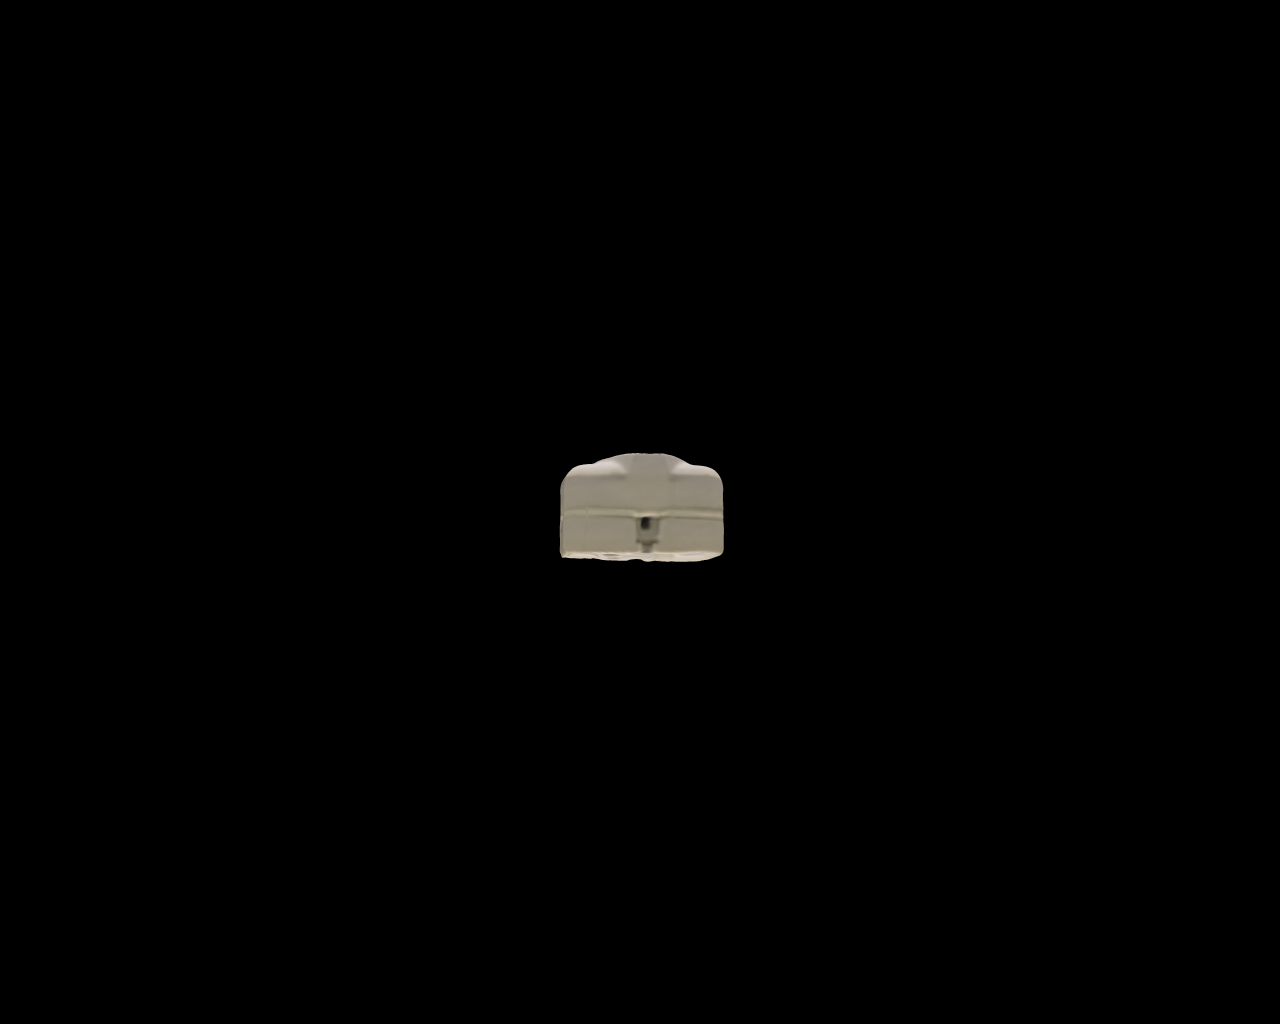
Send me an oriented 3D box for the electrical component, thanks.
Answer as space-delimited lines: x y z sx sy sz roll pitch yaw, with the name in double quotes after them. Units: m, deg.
0.001 -0.003 0.650 0.095 0.059 0.053 1 -7 -9 "electrical component"
